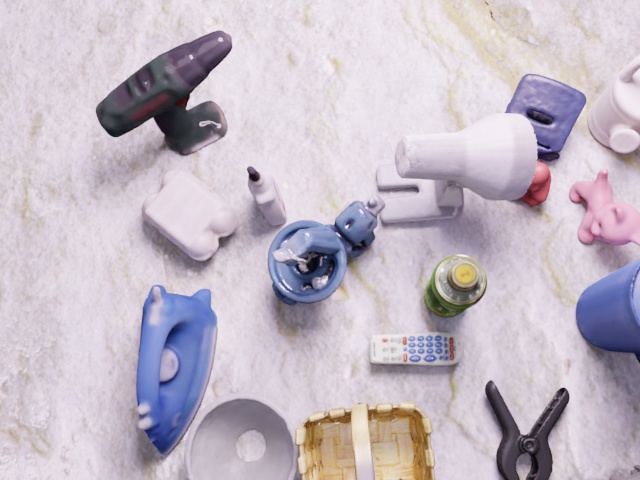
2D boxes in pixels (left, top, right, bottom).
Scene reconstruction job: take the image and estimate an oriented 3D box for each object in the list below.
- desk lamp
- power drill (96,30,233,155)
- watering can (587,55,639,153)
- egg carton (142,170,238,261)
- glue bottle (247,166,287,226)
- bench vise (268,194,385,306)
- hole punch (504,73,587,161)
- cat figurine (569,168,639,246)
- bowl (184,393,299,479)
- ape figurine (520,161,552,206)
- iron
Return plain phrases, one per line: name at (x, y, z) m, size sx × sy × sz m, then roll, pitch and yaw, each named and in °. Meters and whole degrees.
desk lamp at (0.184, -0.097, 0.823) m, size 0.203 × 0.213 × 0.118 m, roll -6°, pitch 77°, yaw 5°
power drill at (-0.218, -0.218, 0.893) m, size 0.229 × 0.208 × 0.075 m, roll -28°, pitch 76°, yaw -1°
watering can at (0.470, -0.203, 0.827) m, size 0.100 × 0.194 × 0.173 m, roll 7°, pitch 79°, yaw 8°
egg carton at (-0.209, -0.042, 0.926) m, size 0.150 × 0.069 × 0.107 m, roll 36°, pitch 84°, yaw 12°
glue bottle at (-0.085, -0.077, 0.867) m, size 0.037 × 0.173 × 0.078 m, roll -21°, pitch 76°, yaw 1°
bench vise at (-0.003, -0.003, 0.819) m, size 0.121 × 0.220 × 0.207 m, roll 30°, pitch 83°, yaw 11°
hole punch at (0.342, -0.189, 0.890) m, size 0.108 × 0.091 × 0.101 m, roll 25°, pitch 82°, yaw 10°
cat figurine at (0.423, -0.042, 0.836) m, size 0.067 × 0.118 × 0.128 m, roll -10°, pitch 77°, yaw 4°
bowl at (-0.107, 0.307, 0.838) m, size 0.167 × 0.075 × 0.167 m, roll -1°, pitch 78°, yaw 6°
ape figurine at (0.321, -0.093, 0.871) m, size 0.076 × 0.092 × 0.078 m, roll -28°, pitch 76°, yaw 0°
iron at (-0.232, 0.191, 0.841) m, size 0.118 × 0.141 × 0.258 m, roll 3°, pitch 78°, yaw 7°
